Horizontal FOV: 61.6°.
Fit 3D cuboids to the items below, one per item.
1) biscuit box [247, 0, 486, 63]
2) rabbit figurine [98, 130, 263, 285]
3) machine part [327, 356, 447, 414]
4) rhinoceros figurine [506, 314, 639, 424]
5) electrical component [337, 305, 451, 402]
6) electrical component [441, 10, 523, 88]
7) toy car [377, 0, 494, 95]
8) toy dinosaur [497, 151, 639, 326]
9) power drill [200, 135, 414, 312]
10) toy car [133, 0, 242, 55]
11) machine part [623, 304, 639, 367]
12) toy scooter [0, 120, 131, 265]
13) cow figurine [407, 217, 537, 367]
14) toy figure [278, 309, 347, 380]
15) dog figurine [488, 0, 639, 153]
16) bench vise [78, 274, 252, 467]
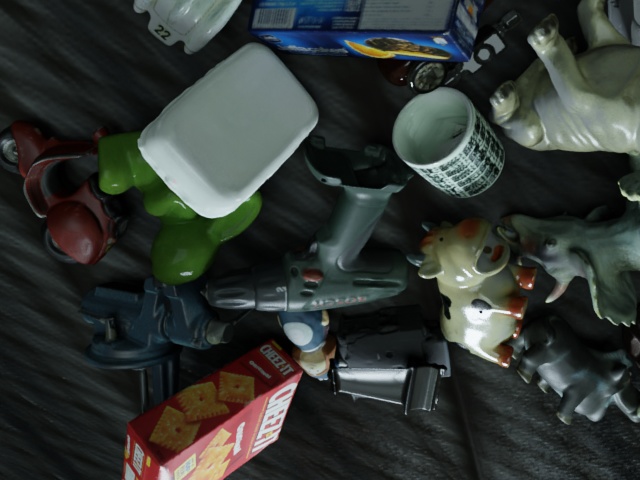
[{"bbox_3d":[0.033,-0.195,0.464,0.203,0.062,0.059,16,95,33],"label":"biscuit box"},{"bbox_3d":[-0.147,-0.038,0.592,0.159,0.121,0.170,-9,102,-12],"label":"rabbit figurine"},{"bbox_3d":[0.077,0.171,0.648,0.139,0.039,0.084,8,123,2],"label":"machine part"},{"bbox_3d":[0.321,0.161,0.662,0.190,0.073,0.112,38,105,-10],"label":"rhinoceros figurine"},{"bbox_3d":[0.097,0.146,0.686,0.134,0.058,0.114,-9,117,12],"label":"electrical component"},{"bbox_3d":[0.151,-0.180,0.509,0.094,0.063,0.021,-36,107,21],"label":"electrical component"},{"bbox_3d":[0.131,-0.220,0.480,0.053,0.089,0.202,23,121,-42],"label":"toy car"},{"bbox_3d":[0.395,-0.033,0.530,0.405,0.131,0.191,-16,126,10],"label":"toy dinosaur"},{"bbox_3d":[-0.001,-0.002,0.568,0.232,0.086,0.207,2,125,-17],"label":"power drill"},{"bbox_3d":[-0.079,-0.244,0.449,0.073,0.056,0.202,37,117,-26],"label":"toy car"},{"bbox_3d":[0.458,0.113,0.624,0.179,0.056,0.179,2,117,4],"label":"machine part"},{"bbox_3d":[-0.277,-0.062,0.619,0.135,0.075,0.183,-19,108,15],"label":"toy scooter"},{"bbox_3d":[0.167,0.050,0.596,0.127,0.085,0.194,13,141,23],"label":"cow figurine"},{"bbox_3d":[-0.014,0.125,0.691,0.064,0.058,0.154,11,128,47],"label":"toy figure"},{"bbox_3d":[0.257,-0.098,0.464,0.121,0.172,0.191,-40,75,-10],"label":"dog figurine"},{"bbox_3d":[-0.203,0.150,0.679,0.224,0.129,0.240,4,100,13],"label":"bench vise"}]
